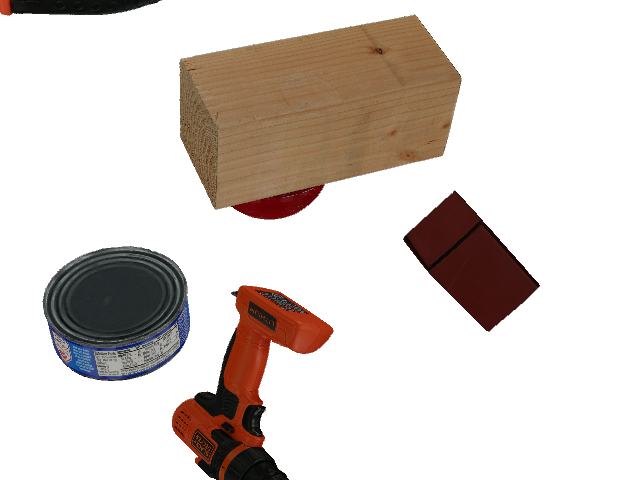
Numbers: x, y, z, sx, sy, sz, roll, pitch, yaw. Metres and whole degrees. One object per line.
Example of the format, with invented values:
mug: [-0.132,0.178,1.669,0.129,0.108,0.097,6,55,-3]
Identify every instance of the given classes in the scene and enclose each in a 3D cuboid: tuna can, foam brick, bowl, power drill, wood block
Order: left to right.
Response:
tuna can: [-0.122,0.044,0.647,0.086,0.034,0.086,-1,41,0]
power drill: [-0.058,0.151,1.021,0.057,0.188,0.185,14,13,-47]
bowl: [-0.060,-0.073,1.291,0.162,0.055,0.162,-2,35,1]
wood block: [-0.002,-0.107,0.867,0.205,0.091,0.090,-14,-38,-19]
foam brick: [0.107,0.015,0.754,0.078,0.051,0.053,44,8,-31]

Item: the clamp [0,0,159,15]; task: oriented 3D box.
clamp: [-0.101,-0.156,0.604,0.171,0.039,0.120,-10,24,-25]
